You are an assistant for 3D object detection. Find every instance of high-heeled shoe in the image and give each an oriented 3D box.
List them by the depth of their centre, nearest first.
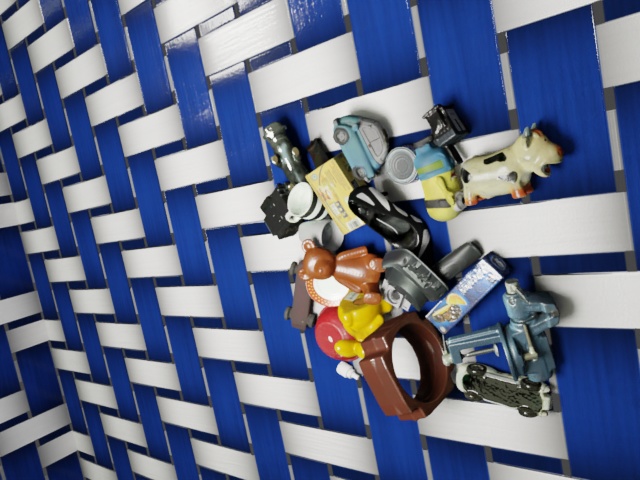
[{"bbox_3d":[0.157,-0.014,1.174,0.086,0.145,0.249,-38,80,40],"label":"high-heeled shoe"}]

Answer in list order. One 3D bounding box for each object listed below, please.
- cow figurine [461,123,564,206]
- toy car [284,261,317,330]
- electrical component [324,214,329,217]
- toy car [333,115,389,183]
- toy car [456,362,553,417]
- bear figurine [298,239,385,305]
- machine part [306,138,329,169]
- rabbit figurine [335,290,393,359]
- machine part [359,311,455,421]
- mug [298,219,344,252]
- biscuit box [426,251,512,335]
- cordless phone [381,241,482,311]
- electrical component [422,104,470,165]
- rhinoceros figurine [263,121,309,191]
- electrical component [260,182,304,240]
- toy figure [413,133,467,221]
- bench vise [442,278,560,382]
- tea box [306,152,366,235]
[{"bbox_3d":[0.361,-0.143,1.021,0.195,0.085,0.127,-10,102,41],"label":"cow figurine"},{"bbox_3d":[-0.043,0.147,1.444,0.089,0.053,0.202,12,112,14],"label":"toy car"},{"bbox_3d":[0.002,-0.088,1.363,0.094,0.021,0.063,-13,93,41],"label":"electrical component"},{"bbox_3d":[0.102,-0.216,1.199,0.103,0.109,0.161,-27,94,23],"label":"toy car"},{"bbox_3d":[0.388,0.315,1.141,0.202,0.056,0.073,8,101,36],"label":"toy car"},{"bbox_3d":[0.048,0.068,1.258,0.196,0.132,0.120,10,104,-6],"label":"bear figurine"},{"bbox_3d":[0.010,-0.182,1.321,0.084,0.039,0.139,-30,84,45],"label":"machine part"},{"bbox_3d":[0.110,0.222,1.294,0.122,0.162,0.173,1,121,26],"label":"rabbit figurine"},{"bbox_3d":[0.192,0.275,1.185,0.087,0.201,0.201,-31,88,46],"label":"machine part"},{"bbox_3d":[-0.003,-0.004,1.357,0.107,0.081,0.109,13,109,47],"label":"mug"},{"bbox_3d":[0.314,0.114,1.140,0.059,0.063,0.202,46,126,18],"label":"biscuit box"},{"bbox_3d":[0.238,0.048,1.139,0.184,0.089,0.146,-41,107,22],"label":"cordless phone"},{"bbox_3d":[0.264,-0.213,1.082,0.048,0.075,0.119,-37,75,40],"label":"electrical component"},{"bbox_3d":[-0.077,-0.207,1.346,0.073,0.112,0.190,-29,98,11],"label":"rhinoceros figurine"},{"bbox_3d":[-0.098,-0.070,1.414,0.115,0.058,0.134,59,137,20],"label":"electrical component"},{"bbox_3d":[0.245,-0.128,1.119,0.089,0.082,0.180,-22,93,54],"label":"toy figure"},{"bbox_3d":[0.355,0.193,1.068,0.241,0.129,0.223,-17,115,17],"label":"bench vise"},{"bbox_3d":[0.056,-0.109,1.259,0.098,0.068,0.169,-26,98,37],"label":"tea box"}]
